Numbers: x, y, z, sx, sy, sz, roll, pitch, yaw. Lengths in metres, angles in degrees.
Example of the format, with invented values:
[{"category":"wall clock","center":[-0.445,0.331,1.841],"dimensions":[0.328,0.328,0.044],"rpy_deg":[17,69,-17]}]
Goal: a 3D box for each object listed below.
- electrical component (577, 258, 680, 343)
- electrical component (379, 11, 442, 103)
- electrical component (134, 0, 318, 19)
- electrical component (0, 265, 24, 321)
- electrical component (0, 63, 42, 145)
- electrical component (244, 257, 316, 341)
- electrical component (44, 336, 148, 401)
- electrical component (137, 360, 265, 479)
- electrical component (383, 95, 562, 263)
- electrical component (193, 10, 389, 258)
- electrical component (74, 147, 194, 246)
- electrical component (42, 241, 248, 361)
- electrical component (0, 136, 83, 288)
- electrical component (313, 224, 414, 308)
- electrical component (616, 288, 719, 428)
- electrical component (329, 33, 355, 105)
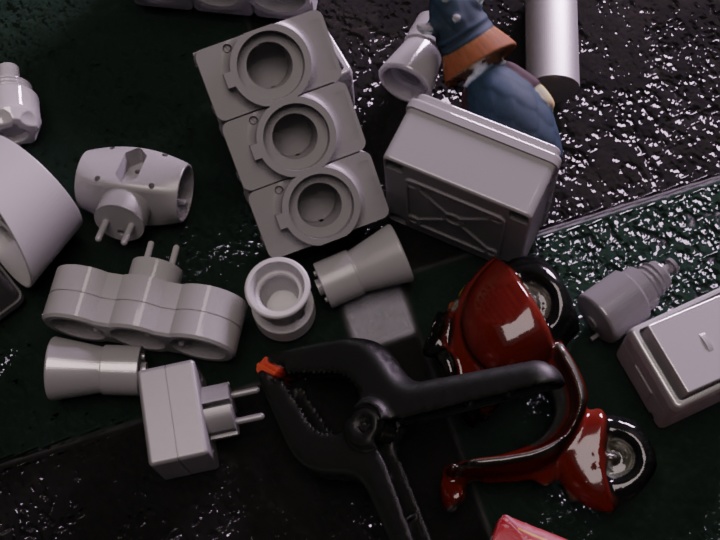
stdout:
[{"category":"electrical component","center":[0.187,0.017,0.745],"dimensions":[0.078,0.040,0.040],"rpy_deg":[-33,70,-11]},{"category":"electrical component","center":[0.048,-0.166,0.828],"dimensions":[0.044,0.044,0.065],"rpy_deg":[23,66,12]},{"category":"electrical component","center":[-0.109,-0.245,0.840],"dimensions":[0.150,0.089,0.061],"rpy_deg":[7,68,5]},{"category":"electrical component","center":[-0.317,0.009,0.762],"dimensions":[0.109,0.056,0.108],"rpy_deg":[-39,71,-13]},{"category":"electrical component","center":[-0.268,-0.129,0.824],"dimensions":[0.043,0.043,0.062],"rpy_deg":[-12,66,-2]},{"category":"electrical component","center":[-0.054,0.022,0.746],"dimensions":[0.045,0.055,0.045],"rpy_deg":[-1,68,2]},{"category":"electrical component","center":[-0.180,0.069,0.740],"dimensions":[0.065,0.044,0.044],"rpy_deg":[2,68,-2]},{"category":"electrical component","center":[-0.103,0.097,0.721],"dimensions":[0.077,0.047,0.065],"rpy_deg":[-12,68,-2]},{"category":"electrical component","center":[0.076,-0.058,0.744],"dimensions":[0.109,0.108,0.056],"rpy_deg":[24,73,12]},{"category":"electrical component","center":[-0.048,-0.094,0.749],"dimensions":[0.089,0.061,0.150],"rpy_deg":[-21,104,-6]},{"category":"electrical component","center":[-0.168,-0.048,0.780],"dimensions":[0.077,0.043,0.079],"rpy_deg":[8,49,6]},{"category":"electrical component","center":[-0.146,0.014,0.754],"dimensions":[0.138,0.052,0.073],"rpy_deg":[9,68,7]},{"category":"electrical component","center":[-0.247,-0.044,0.761],"dimensions":[0.099,0.099,0.064],"rpy_deg":[34,67,15]},{"category":"electrical component","center":[0.000,0.000,0.761],"dimensions":[0.065,0.044,0.044],"rpy_deg":[-23,68,-2]},{"category":"electrical component","center":[0.231,0.053,0.717],"dimensions":[0.096,0.061,0.061],"rpy_deg":[-24,69,-7]},{"category":"electrical component","center":[-0.059,-0.142,0.810],"dimensions":[0.096,0.061,0.061],"rpy_deg":[-26,69,-8]}]
